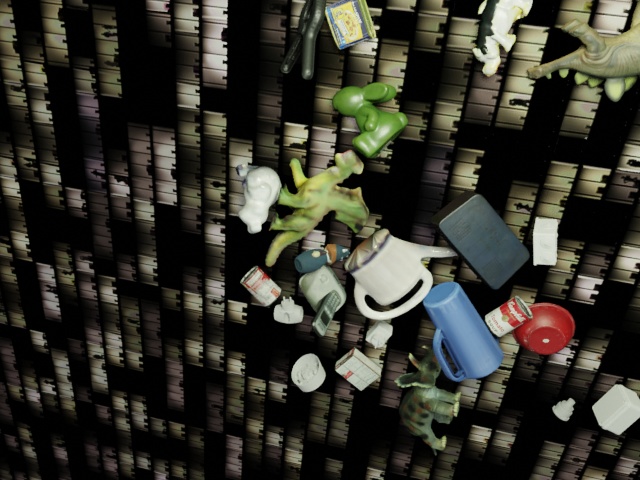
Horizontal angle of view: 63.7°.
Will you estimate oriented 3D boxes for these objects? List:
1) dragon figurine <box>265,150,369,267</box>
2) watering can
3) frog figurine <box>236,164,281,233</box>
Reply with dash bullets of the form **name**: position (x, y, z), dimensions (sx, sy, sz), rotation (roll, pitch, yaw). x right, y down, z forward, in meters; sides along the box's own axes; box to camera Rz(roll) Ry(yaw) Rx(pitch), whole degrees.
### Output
- **dragon figurine**: position (0.004, -0.067, 1.326), dimensions (0.243, 0.125, 0.401), rotation (13, 127, -4)
- **watering can**: position (0.213, 0.059, 1.337), dimensions (0.345, 0.105, 0.223), rotation (-43, 101, 12)
- **frog figurine**: position (-0.150, -0.102, 1.298), dimensions (0.123, 0.162, 0.134), rotation (-7, 154, -16)
